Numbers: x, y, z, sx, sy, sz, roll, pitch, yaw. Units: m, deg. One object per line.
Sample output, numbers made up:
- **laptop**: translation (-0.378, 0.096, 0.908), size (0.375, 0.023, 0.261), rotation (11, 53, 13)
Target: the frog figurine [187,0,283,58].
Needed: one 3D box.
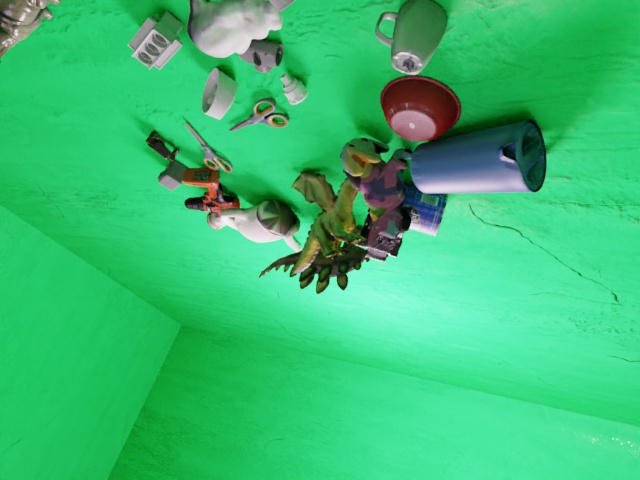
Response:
- **frog figurine**: translation (-0.147, -0.378, 0.912), size (0.159, 0.124, 0.136), rotation (17, 168, 5)

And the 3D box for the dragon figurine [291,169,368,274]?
- **dragon figurine**: translation (0.004, -0.069, 1.365), size (0.405, 0.123, 0.244), rotation (-28, 83, 42)

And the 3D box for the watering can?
- **watering can**: translation (-0.143, -0.039, 1.622), size (0.345, 0.105, 0.223), rotation (22, 158, -35)
